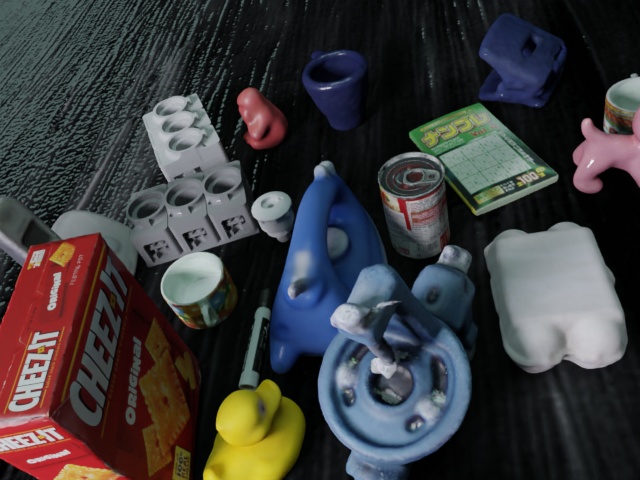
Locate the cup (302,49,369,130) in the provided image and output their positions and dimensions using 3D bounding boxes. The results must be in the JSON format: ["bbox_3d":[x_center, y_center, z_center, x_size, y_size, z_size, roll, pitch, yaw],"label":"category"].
[{"bbox_3d":[0.023,-0.210,0.809,0.092,0.095,0.117,-27,47,-8],"label":"cup"}]

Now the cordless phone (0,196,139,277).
[{"bbox_3d":[-0.291,0.000,0.652,0.094,0.185,0.147,-11,47,8],"label":"cordless phone"}]

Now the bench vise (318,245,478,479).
[{"bbox_3d":[0.059,0.070,0.455,0.121,0.220,0.207,0,49,18],"label":"bench vise"}]

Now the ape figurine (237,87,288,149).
[{"bbox_3d":[-0.089,-0.176,0.815,0.076,0.092,0.078,-6,48,13],"label":"ape figurine"}]

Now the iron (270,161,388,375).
[{"bbox_3d":[0.005,0.002,0.588,0.118,0.142,0.258,-5,48,14],"label":"iron"}]

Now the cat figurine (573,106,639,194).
[{"bbox_3d":[0.339,-0.113,0.605,0.127,0.118,0.067,-1,49,16],"label":"cat figurine"}]

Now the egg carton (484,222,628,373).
[{"bbox_3d":[0.214,0.051,0.529,0.107,0.069,0.150,-8,47,10],"label":"egg carton"}]

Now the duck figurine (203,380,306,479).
[{"bbox_3d":[-0.064,0.168,0.497,0.077,0.086,0.105,27,61,35],"label":"duck figurine"}]

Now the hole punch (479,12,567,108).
[{"bbox_3d":[0.272,-0.243,0.764,0.100,0.091,0.109,16,55,29],"label":"hole punch"}]
